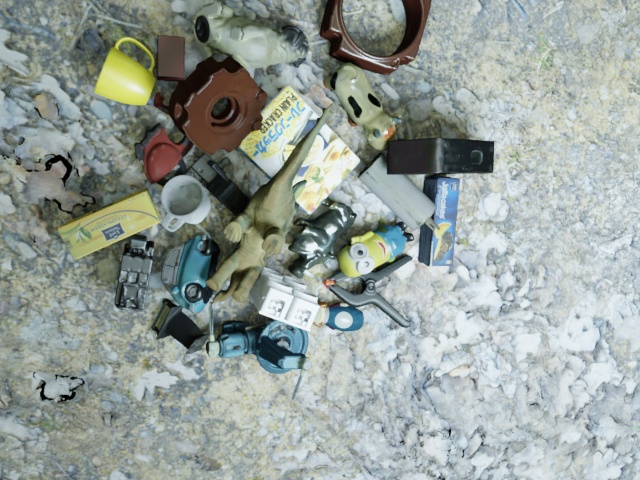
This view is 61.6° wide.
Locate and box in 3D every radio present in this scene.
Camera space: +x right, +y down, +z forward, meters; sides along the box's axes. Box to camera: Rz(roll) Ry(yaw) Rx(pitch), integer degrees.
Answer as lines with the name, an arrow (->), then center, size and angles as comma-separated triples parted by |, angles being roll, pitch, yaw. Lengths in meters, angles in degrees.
radio -> 0.255, -0.170, 1.113 | 0.229, 0.131, 0.073 | -9, 101, -43

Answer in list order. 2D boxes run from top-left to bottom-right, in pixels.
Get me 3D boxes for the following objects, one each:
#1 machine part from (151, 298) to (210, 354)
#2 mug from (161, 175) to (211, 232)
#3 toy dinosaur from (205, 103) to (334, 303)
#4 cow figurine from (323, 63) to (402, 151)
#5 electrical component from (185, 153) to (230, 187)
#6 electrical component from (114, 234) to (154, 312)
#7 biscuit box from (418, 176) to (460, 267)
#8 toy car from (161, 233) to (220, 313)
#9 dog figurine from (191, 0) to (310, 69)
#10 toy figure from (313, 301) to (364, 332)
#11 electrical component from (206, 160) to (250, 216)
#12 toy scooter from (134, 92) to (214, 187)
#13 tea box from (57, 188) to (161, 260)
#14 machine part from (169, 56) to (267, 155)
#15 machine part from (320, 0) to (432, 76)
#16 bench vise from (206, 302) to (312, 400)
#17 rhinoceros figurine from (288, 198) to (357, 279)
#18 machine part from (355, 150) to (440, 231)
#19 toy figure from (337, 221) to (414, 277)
machine part -> -0.284, 0.179, 1.081 | 0.084, 0.139, 0.039 | -62, 148, -2
mug -> -0.258, -0.061, 1.045 | 0.081, 0.107, 0.109 | 29, 83, 10
toy dinosaur -> -0.100, -0.040, 1.006 | 0.105, 0.199, 0.471 | 32, 124, -6
cow figurine -> 0.095, -0.271, 1.100 | 0.085, 0.127, 0.194 | -35, 103, -4
electrical component -> -0.229, -0.144, 1.089 | 0.094, 0.021, 0.063 | -44, 106, -4
electrical component -> -0.358, 0.058, 1.039 | 0.058, 0.115, 0.134 | 9, 96, -20
biscuit box -> 0.269, -0.043, 1.216 | 0.059, 0.063, 0.202 | 0, 99, -17
toy car -> -0.264, 0.062, 1.074 | 0.103, 0.109, 0.161 | 9, 88, 1
dog figurine -> -0.133, -0.398, 1.051 | 0.190, 0.121, 0.172 | -23, 70, -43
toy figure -> 0.019, 0.165, 1.188 | 0.154, 0.058, 0.064 | 11, 65, -14
electrical component -> -0.189, -0.100, 1.060 | 0.048, 0.075, 0.119 | -47, 133, -4
toy scooter -> -0.289, -0.199, 1.027 | 0.184, 0.075, 0.135 | -49, 124, -4
tea box -> -0.396, -0.034, 1.024 | 0.170, 0.098, 0.068 | -25, 104, -12
machine part -> -0.181, -0.239, 0.975 | 0.179, 0.056, 0.179 | -27, 142, -24
machine part -> 0.114, -0.455, 1.097 | 0.201, 0.087, 0.200 | 14, 95, -15
bench vise -> -0.104, 0.214, 1.078 | 0.223, 0.241, 0.128 | 11, 92, -32
rhinoceros figurine -> -0.002, -0.003, 1.151 | 0.190, 0.073, 0.112 | -49, 117, -5
machine part -> 0.165, -0.103, 1.154 | 0.243, 0.079, 0.079 | 42, 87, -5
toy figure -> 0.121, 0.022, 1.170 | 0.180, 0.089, 0.082 | -29, 71, -31
